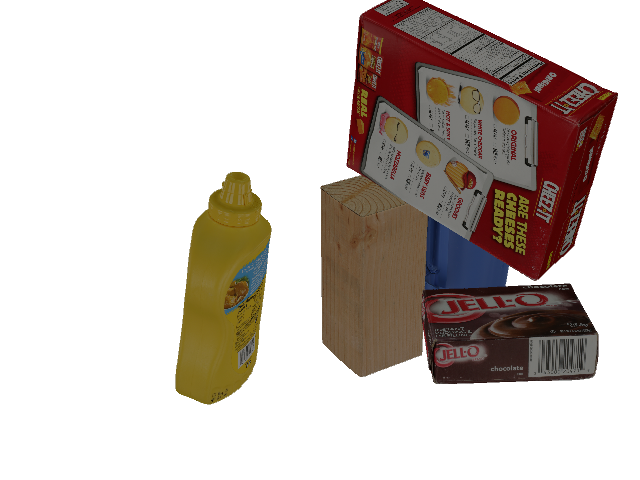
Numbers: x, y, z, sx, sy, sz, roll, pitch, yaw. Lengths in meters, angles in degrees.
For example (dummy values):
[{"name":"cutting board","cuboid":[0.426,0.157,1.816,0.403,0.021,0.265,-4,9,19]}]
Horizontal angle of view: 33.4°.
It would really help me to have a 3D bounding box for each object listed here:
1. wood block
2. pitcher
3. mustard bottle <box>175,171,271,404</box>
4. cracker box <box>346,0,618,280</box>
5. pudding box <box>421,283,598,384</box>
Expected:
[{"name":"wood block","cuboid":[0.059,0.037,1.211,0.090,0.206,0.090,-16,32,-26]},{"name":"pitcher","cuboid":[0.192,0.010,1.452,0.149,0.243,0.145,4,23,4]},{"name":"mustard bottle","cuboid":[-0.075,0.032,0.858,0.058,0.192,0.096,20,33,16]},{"name":"cracker box","cuboid":[0.126,-0.091,0.898,0.214,0.164,0.072,33,50,28]},{"name":"pudding box","cuboid":[0.130,0.064,0.752,0.113,0.039,0.090,-1,21,1]}]
